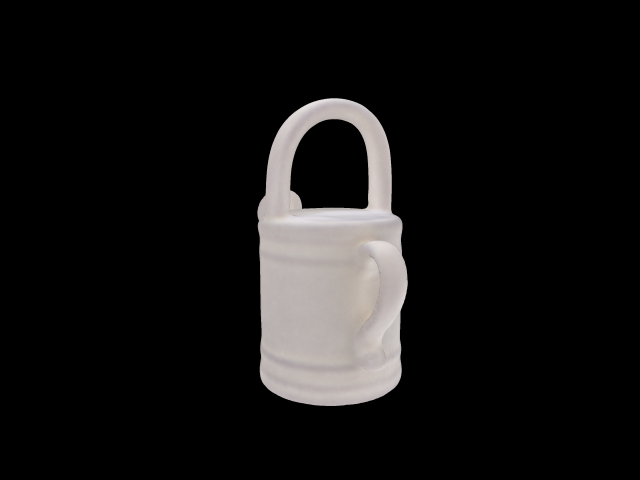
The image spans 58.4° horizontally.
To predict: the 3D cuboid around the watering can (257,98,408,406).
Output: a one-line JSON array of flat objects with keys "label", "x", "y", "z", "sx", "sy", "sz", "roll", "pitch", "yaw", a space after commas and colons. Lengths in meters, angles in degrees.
[{"label": "watering can", "x": 0.002, "y": 0.002, "z": 0.399, "sx": 0.172, "sy": 0.194, "sz": 0.101, "roll": 7, "pitch": 12, "yaw": 40}]
